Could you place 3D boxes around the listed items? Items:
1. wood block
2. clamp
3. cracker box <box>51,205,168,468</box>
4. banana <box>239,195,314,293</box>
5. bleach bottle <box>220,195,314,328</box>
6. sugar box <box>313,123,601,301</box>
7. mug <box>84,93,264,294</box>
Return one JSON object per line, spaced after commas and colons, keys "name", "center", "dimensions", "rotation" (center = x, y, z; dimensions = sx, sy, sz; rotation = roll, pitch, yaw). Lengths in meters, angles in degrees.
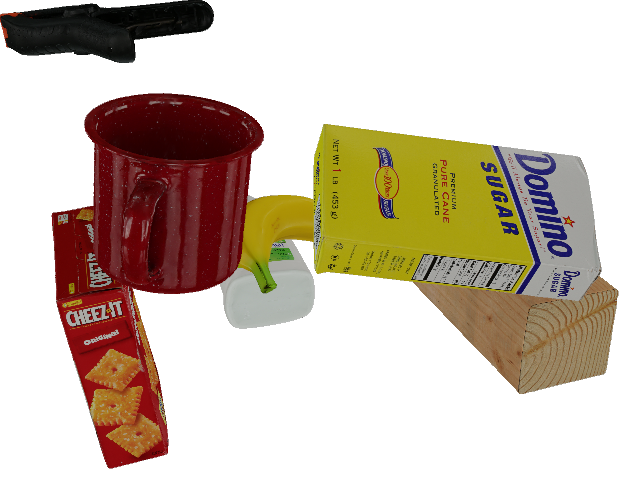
{"name": "wood block", "center": [0.172, 0.042, 0.989], "dimensions": [0.090, 0.090, 0.206], "rotation": [-9, 29, -19]}
{"name": "clamp", "center": [-0.171, -0.166, 0.829], "dimensions": [0.172, 0.039, 0.120], "rotation": [13, 23, 33]}
{"name": "cracker box", "center": [-0.212, 0.094, 1.077], "dimensions": [0.072, 0.214, 0.164], "rotation": [-12, 34, -9]}
{"name": "banana", "center": [-0.030, -0.006, 0.854], "dimensions": [0.037, 0.069, 0.197], "rotation": [-34, -1, 25]}
{"name": "bleach bottle", "center": [-0.086, 0.007, 1.232], "dimensions": [0.102, 0.068, 0.251], "rotation": [-7, 29, -15]}
{"name": "sugar box", "center": [0.084, -0.018, 0.678], "dimensions": [0.176, 0.093, 0.048], "rotation": [4, -34, -6]}
{"name": "mug", "center": [-0.081, -0.019, 0.563], "dimensions": [0.093, 0.081, 0.117], "rotation": [8, 28, 2]}
